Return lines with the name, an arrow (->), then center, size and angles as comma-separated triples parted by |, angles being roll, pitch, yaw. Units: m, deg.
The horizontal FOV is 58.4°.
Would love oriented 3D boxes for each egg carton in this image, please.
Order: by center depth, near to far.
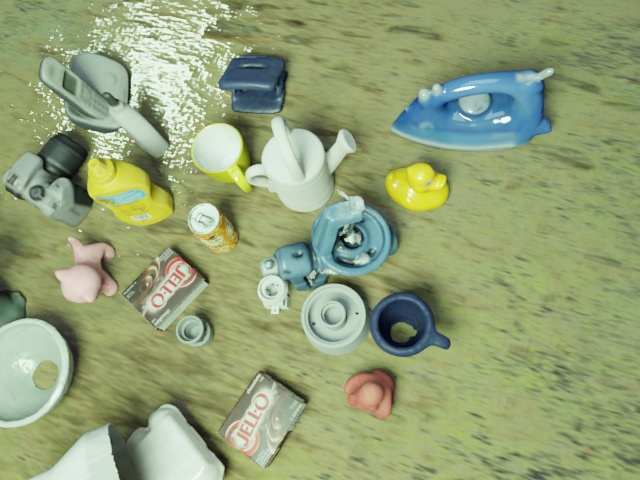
egg carton -> -0.215, 0.326, 0.845 | 0.107, 0.069, 0.150 | -45, 71, -7

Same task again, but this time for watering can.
watering can -> -0.033, -0.128, 0.898 | 0.173, 0.194, 0.100 | -36, 70, -4

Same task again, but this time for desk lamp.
desk lamp -> -0.324, 0.342, 0.780 | 0.203, 0.214, 0.118 | -26, 70, 0

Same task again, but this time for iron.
iron -> 0.239, -0.220, 0.914 | 0.258, 0.141, 0.118 | -5, 71, 7

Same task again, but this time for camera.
camera -> -0.470, -0.117, 1.012 | 0.143, 0.101, 0.137 | 29, 79, 17

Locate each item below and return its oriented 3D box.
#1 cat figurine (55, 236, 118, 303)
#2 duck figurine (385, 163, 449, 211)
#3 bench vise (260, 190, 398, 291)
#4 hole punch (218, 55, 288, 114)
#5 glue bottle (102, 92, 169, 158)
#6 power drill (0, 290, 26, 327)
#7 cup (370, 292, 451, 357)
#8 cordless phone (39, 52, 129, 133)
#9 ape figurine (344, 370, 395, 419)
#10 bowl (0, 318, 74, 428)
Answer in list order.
cat figurine -> -0.386, 0.053, 0.935 | 0.067, 0.118, 0.127 | -18, 70, 3
duck figurine -> 0.155, -0.095, 0.916 | 0.104, 0.086, 0.077 | 14, 75, 13
bench vise -> 0.014, 0.012, 0.831 | 0.207, 0.220, 0.121 | -35, 70, -3
hole punch -> -0.119, -0.288, 1.019 | 0.108, 0.091, 0.101 | 4, 73, 10
glue bottle -> -0.324, -0.204, 0.980 | 0.078, 0.173, 0.037 | 34, 80, 18
power drill -> -0.579, 0.112, 0.898 | 0.075, 0.209, 0.230 | 42, 83, 19
cup -> 0.134, 0.135, 0.839 | 0.117, 0.095, 0.092 | 21, 77, 15
cordless phone -> -0.421, -0.287, 1.015 | 0.094, 0.185, 0.147 | -7, 71, 7
ape figurine -> 0.074, 0.221, 0.822 | 0.076, 0.092, 0.077 | -36, 70, -3
bowl -> -0.462, 0.214, 0.917 | 0.167, 0.075, 0.167 | -3, 72, 8
